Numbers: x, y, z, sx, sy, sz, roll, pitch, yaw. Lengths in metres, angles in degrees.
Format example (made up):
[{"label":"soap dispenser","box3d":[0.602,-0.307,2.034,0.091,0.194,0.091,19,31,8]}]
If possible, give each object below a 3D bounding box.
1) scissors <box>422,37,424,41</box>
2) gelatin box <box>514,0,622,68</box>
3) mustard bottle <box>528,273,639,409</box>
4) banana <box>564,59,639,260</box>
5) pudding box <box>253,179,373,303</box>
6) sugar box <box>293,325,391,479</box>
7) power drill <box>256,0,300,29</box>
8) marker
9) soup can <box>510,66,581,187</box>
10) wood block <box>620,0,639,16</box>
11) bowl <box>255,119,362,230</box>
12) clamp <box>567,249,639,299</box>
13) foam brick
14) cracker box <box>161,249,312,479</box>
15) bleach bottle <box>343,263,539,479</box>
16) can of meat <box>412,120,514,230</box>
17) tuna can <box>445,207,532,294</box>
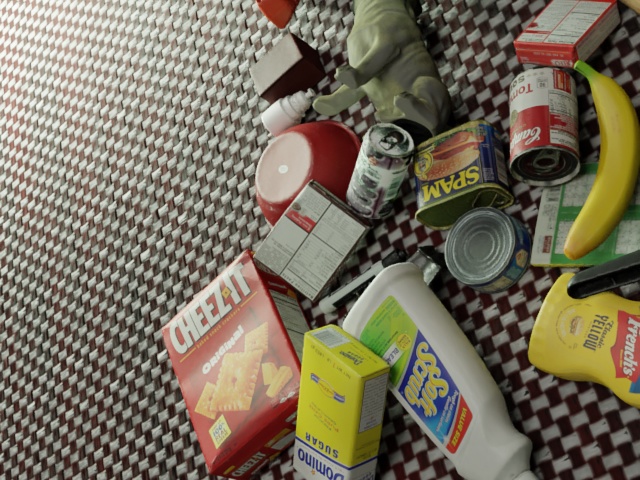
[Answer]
[{"label":"scissors","box3d":[0.055,-0.262,1.308,0.096,0.016,0.202,-51,49,11]},{"label":"gelatin box","box3d":[0.252,-0.211,1.086,0.073,0.030,0.089,15,52,43]},{"label":"mustard bottle","box3d":[0.284,0.099,0.946,0.192,0.058,0.096,20,83,42]},{"label":"banana","box3d":[0.268,-0.073,1.009,0.069,0.037,0.198,5,74,4]},{"label":"pudding box","box3d":[-0.008,0.001,1.218,0.090,0.039,0.113,37,103,4]},{"label":"sugar box","box3d":[0.019,0.184,1.092,0.093,0.048,0.176,34,127,43]},{"label":"power drill","box3d":[0.008,-0.341,1.314,0.188,0.057,0.184,-31,27,28]},{"label":"marker","box3d":[0.049,0.046,1.194,0.121,0.020,0.020,-36,54,25]},{"label":"soup can","box3d":[0.223,-0.114,1.064,0.069,0.068,0.102,-18,54,35]},{"label":"wood block","box3d":[0.314,-0.284,1.046,0.091,0.090,0.206,-48,49,15]},{"label":"bowl","box3d":[-0.026,-0.078,1.282,0.162,0.055,0.162,-17,63,36]},{"label":"clamp","box3d":[0.325,0.009,0.923,0.165,0.036,0.210,29,76,44]},{"label":"foam brick","box3d":[-0.041,-0.212,1.347,0.078,0.051,0.053,-39,51,22]},{"label":"cracker box","box3d":[-0.085,0.143,1.236,0.164,0.072,0.214,-42,51,20]},{"label":"bleach bottle","box3d":[0.129,0.144,1.037,0.251,0.067,0.103,51,122,27]},{"label":"can of meat","box3d":[0.148,-0.069,1.128,0.102,0.057,0.084,-22,58,32]},{"label":"tuna can","box3d":[0.171,0.010,1.093,0.086,0.033,0.086,-16,64,36]}]
